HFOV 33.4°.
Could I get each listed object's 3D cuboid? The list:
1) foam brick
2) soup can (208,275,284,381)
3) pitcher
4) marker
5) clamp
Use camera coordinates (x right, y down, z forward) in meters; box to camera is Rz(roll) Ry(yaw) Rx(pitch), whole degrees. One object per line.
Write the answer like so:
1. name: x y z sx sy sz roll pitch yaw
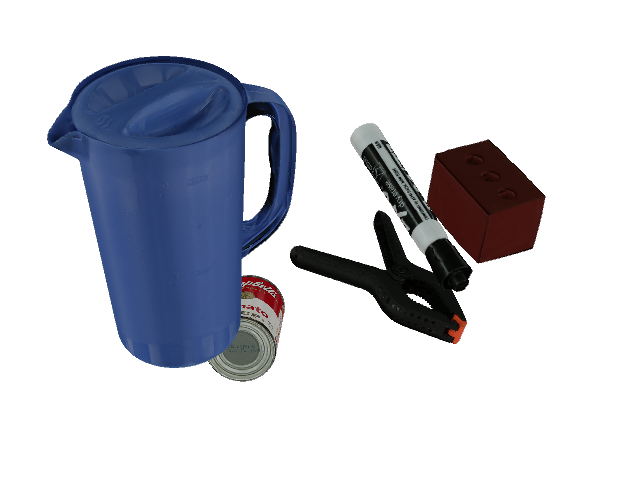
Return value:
1. foam brick: 0.124 -0.030 0.812 0.052 0.051 0.078 -16 46 -24
2. soup can: -0.072 0.083 1.024 0.068 0.068 0.102 0 20 3
3. pitcher: -0.112 -0.018 0.865 0.149 0.243 0.144 17 42 19
4. marker: 0.050 -0.019 0.597 0.020 0.121 0.020 -19 -35 -15
5. clamp: 0.077 0.047 1.228 0.164 0.036 0.210 -18 49 -37
